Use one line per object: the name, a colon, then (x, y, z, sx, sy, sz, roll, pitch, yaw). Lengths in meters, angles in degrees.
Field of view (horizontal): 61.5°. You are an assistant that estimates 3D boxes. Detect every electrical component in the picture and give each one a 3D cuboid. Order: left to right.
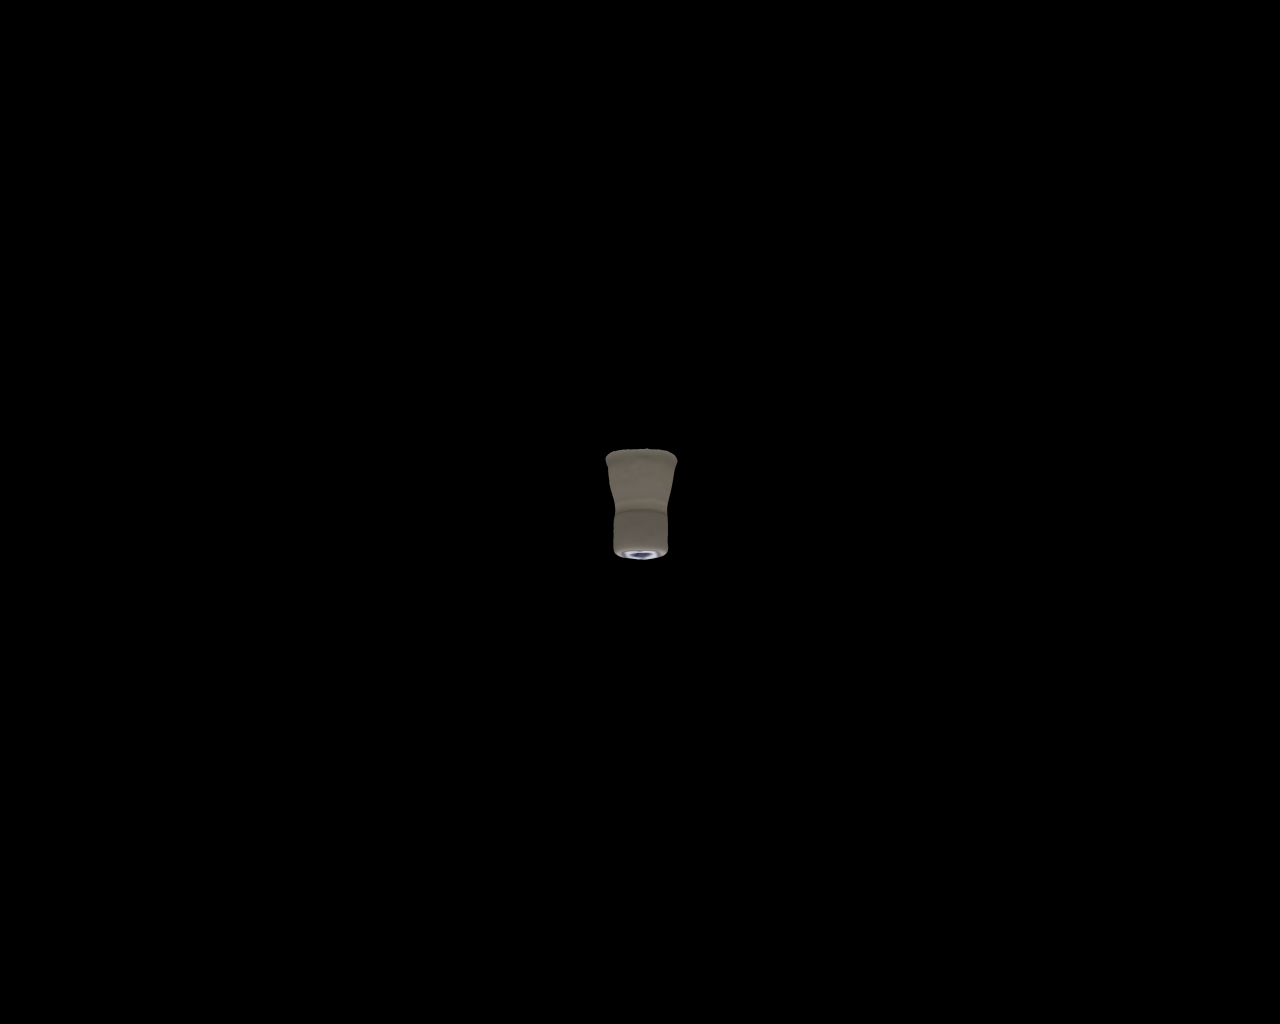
electrical component: (0.001, -0.003, 0.650, 0.044, 0.065, 0.044, 0, -13, 0)
